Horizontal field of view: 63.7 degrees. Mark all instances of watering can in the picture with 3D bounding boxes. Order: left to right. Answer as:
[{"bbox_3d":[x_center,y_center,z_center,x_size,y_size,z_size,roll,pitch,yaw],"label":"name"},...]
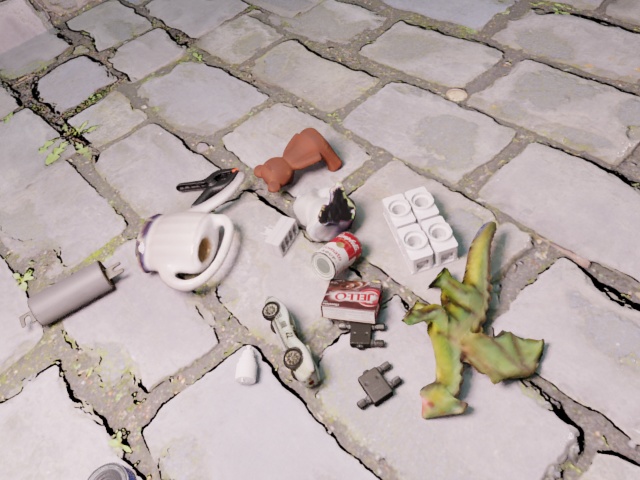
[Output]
[{"bbox_3d":[-0.302,-0.029,1.223,0.224,0.101,0.356,0,51,14],"label":"watering can"}]

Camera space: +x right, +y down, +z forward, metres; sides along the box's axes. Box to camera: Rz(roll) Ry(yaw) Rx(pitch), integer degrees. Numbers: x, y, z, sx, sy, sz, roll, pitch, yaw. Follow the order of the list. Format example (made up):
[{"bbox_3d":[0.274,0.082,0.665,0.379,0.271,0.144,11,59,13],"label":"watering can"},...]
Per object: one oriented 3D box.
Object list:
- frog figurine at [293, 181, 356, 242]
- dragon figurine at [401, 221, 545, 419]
[{"bbox_3d":[0.004,-0.061,1.204,0.158,0.122,0.139,-13,62,56],"label":"frog figurine"},{"bbox_3d":[0.302,0.154,0.966,0.245,0.120,0.415,40,69,17],"label":"dragon figurine"}]
